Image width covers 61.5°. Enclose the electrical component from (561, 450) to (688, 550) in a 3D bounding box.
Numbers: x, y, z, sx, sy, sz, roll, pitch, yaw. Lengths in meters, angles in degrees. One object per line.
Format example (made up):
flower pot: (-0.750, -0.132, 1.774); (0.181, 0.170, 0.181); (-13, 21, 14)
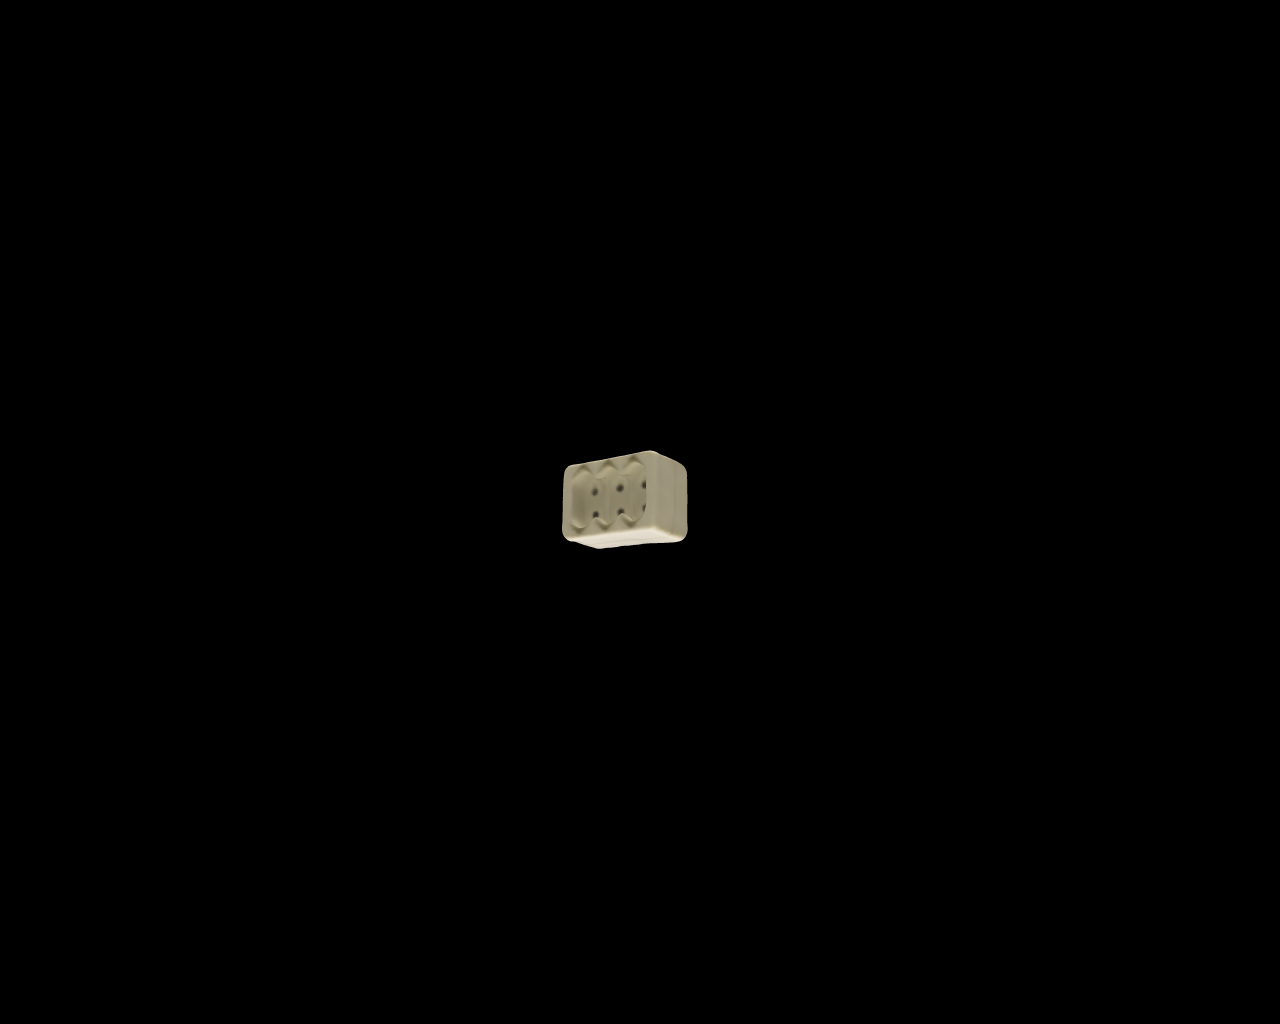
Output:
electrical component: (0.001, -0.003, 0.650); (0.065, 0.047, 0.077); (-7, -14, 31)
